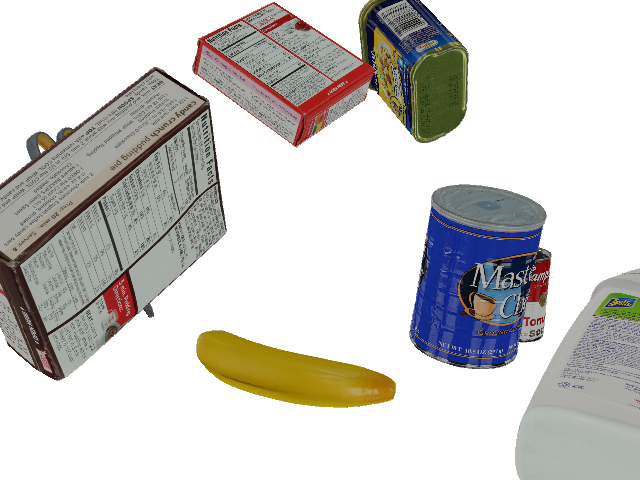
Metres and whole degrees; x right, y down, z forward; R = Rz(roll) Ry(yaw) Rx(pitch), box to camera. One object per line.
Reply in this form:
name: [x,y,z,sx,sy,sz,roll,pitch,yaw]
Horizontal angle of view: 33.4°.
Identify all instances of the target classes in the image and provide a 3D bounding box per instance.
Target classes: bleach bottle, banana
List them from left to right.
banana: [-0.036,0.096,0.826,0.198,0.037,0.069,13,23,42]
bleach bottle: [0.206,0.079,0.682,0.103,0.068,0.250,15,28,23]

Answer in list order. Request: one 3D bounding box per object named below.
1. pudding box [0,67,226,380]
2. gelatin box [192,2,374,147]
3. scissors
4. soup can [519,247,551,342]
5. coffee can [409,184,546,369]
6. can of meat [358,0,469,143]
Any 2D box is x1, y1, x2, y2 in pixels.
pudding box: [-0.092,-0.006,0.457,0.039,0.113,0.090,31,-31,23]
gelatin box: [-0.023,-0.106,0.667,0.089,0.030,0.073,36,48,17]
scissors: [-0.208,-0.027,1.018,0.016,0.201,0.096,-24,26,20]
soup can: [0.235,0.062,1.265,0.068,0.102,0.068,2,15,-1]
coffee can: [0.142,0.031,0.975,0.103,0.140,0.103,6,22,-3]
can of meat: [0.078,-0.143,0.879,0.057,0.084,0.102,-25,-37,-12]
